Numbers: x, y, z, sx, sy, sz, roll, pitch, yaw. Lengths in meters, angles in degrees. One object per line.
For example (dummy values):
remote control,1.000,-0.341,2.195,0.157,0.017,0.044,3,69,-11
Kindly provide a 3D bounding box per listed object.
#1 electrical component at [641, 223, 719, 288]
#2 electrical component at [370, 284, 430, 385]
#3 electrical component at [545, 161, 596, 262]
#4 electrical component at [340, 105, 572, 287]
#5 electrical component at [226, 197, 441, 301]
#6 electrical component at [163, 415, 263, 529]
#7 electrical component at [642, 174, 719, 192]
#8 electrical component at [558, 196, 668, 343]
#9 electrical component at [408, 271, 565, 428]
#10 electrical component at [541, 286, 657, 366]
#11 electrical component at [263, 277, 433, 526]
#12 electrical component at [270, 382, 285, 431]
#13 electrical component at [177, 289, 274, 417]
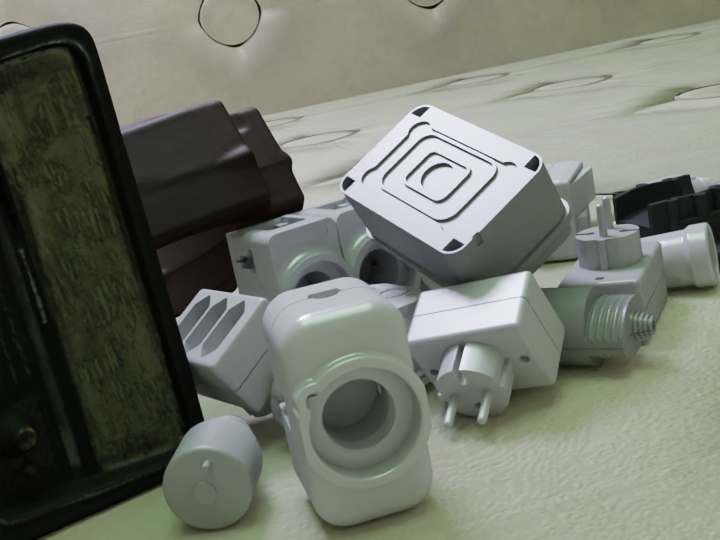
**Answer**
electrical component,0.201,-0.007,0.684,0.046,0.040,0.040,-10,13,25
electrical component,0.003,0.042,0.612,0.080,0.051,0.080,-10,13,3
electrical component,0.147,-0.044,0.828,0.061,0.061,0.096,-6,14,21
electrical component,0.054,-0.036,0.609,0.078,0.057,0.113,-45,43,-10
electrical component,0.000,0.000,0.705,0.150,0.089,0.062,-20,16,-32
electrical component,-0.065,0.088,0.501,0.040,0.040,0.078,-10,14,6
electrical component,0.251,-0.055,0.839,0.078,0.040,0.040,-15,14,-18
electrical component,0.149,-0.005,0.636,0.047,0.075,0.083,-5,15,25
electrical component,0.060,0.048,0.544,0.066,0.047,0.076,-12,40,32
electrical component,0.120,0.031,0.584,0.081,0.043,0.043,-3,16,32
electrical component,-0.005,0.057,0.463,0.054,0.095,0.059,-14,14,-12
electrical component,-0.011,0.068,0.539,0.048,0.048,0.062,-20,23,-34
electrical component,-0.059,0.054,0.583,0.066,0.076,0.047,6,54,52
